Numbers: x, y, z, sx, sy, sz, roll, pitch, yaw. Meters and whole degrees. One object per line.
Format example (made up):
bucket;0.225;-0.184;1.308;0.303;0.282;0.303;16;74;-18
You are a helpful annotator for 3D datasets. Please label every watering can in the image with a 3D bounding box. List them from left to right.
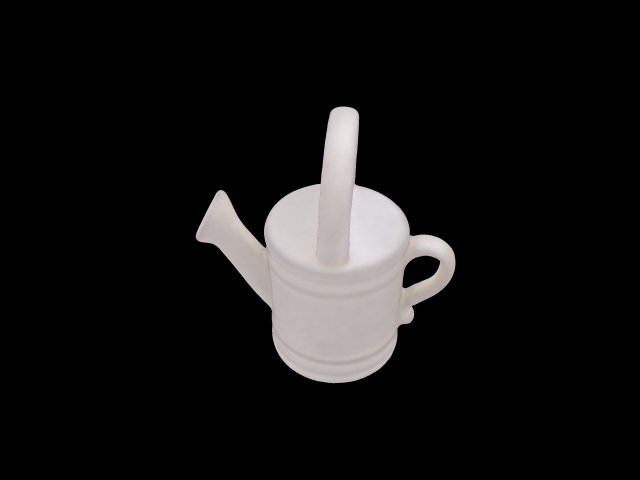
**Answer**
watering can;0.003;0.003;0.398;0.173;0.194;0.100;-9;41;-11
